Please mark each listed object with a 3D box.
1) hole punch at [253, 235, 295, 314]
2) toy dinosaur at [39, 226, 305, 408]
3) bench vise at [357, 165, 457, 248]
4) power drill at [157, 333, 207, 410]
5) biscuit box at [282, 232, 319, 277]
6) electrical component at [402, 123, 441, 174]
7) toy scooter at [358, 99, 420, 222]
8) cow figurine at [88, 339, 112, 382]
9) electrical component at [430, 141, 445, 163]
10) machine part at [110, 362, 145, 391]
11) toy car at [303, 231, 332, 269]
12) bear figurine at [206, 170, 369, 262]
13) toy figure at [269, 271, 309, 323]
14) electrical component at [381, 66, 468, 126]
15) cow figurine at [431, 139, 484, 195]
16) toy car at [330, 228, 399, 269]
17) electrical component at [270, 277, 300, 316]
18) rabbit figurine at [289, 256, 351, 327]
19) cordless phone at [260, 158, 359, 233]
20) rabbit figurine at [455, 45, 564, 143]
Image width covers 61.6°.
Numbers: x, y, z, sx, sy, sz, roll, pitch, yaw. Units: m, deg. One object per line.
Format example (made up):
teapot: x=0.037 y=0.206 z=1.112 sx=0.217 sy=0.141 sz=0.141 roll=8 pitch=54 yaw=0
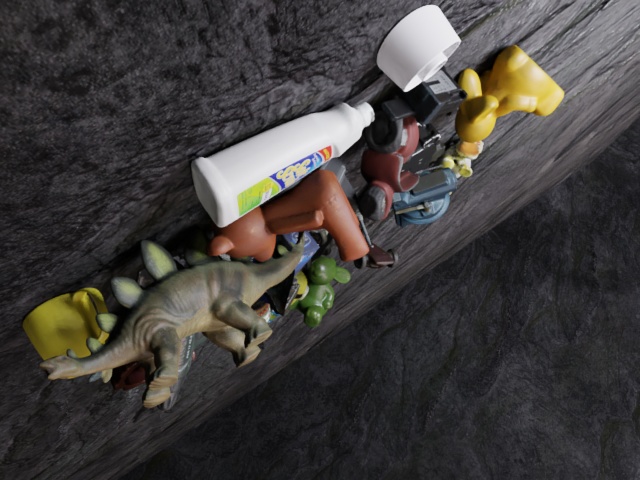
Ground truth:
hole punch: x=-0.106 y=0.056 z=0.935 sx=0.115 sy=0.092 sz=0.142 roll=75 pitch=27 yaw=-48
toy dinosaur: x=-0.152 y=0.078 z=0.740 sx=0.471 sy=0.198 sz=0.105 roll=-16 pitch=155 yaw=-49
bench vise: x=0.180 y=-0.072 z=1.143 sx=0.224 sy=0.129 sz=0.240 roll=-30 pitch=161 yaw=1
power drill: x=-0.231 y=0.190 z=1.025 sx=0.207 sy=0.086 sz=0.231 roll=-24 pitch=132 yaw=-45
biscuit box: x=-0.081 y=0.052 z=1.068 sx=0.059 sy=0.063 sz=0.202 roll=-21 pitch=160 yaw=-42
electrical component: x=0.145 y=-0.145 z=0.962 sx=0.115 sy=0.058 sz=0.134 roll=-30 pitch=163 yaw=-12
toy scooter: x=0.116 y=-0.123 z=0.829 sx=0.135 sy=0.075 sz=0.183 roll=-17 pitch=120 yaw=-52
cow figurine: x=-0.301 y=0.160 z=0.865 sx=0.195 sy=0.085 sz=0.127 roll=-27 pitch=179 yaw=24
electrical component: x=0.225 y=-0.175 z=1.105 sx=0.063 sy=0.021 sz=0.094 roll=-35 pitch=166 yaw=0
machine part: x=-0.339 y=0.231 z=1.076 sx=0.179 sy=0.056 sz=0.179 roll=-32 pitch=163 yaw=-11
toy car: x=-0.002 y=-0.003 z=1.084 sx=0.073 sy=0.056 sz=0.201 roll=-34 pitch=167 yaw=-29
bear figurine: x=-0.049 y=-0.012 z=0.742 sx=0.196 sy=0.131 sz=0.120 roll=-28 pitch=-153 yaw=4
toy figure: x=-0.106 y=0.133 z=1.229 sx=0.180 sy=0.082 sz=0.089 roll=-35 pitch=167 yaw=8
electrical component: x=0.142 y=-0.203 z=0.753 sx=0.119 sy=0.075 sz=0.047 roll=-19 pitch=159 yaw=-37
cow figurine: x=0.297 y=-0.177 z=1.145 sx=0.098 sy=0.068 sz=0.167 roll=-62 pitch=-175 yaw=-34
toy car: x=0.085 y=0.021 z=1.119 sx=0.089 sy=0.202 sz=0.053 roll=1 pitch=109 yaw=-26
electrical component: x=-0.077 y=0.115 z=1.069 sx=0.078 sy=0.045 sz=0.102 roll=-61 pitch=176 yaw=-18
rabbit figurine: x=0.004 y=0.108 z=1.329 sx=0.159 sy=0.121 sz=0.170 roll=-27 pitch=148 yaw=-39
cordless phone: x=-0.038 y=-0.050 z=0.862 sx=0.184 sy=0.089 sz=0.146 roll=-21 pitch=164 yaw=-7
rabbit figurine: x=0.297 y=-0.230 z=0.905 sx=0.162 sy=0.122 sz=0.173 roll=-6 pitch=148 yaw=-52
